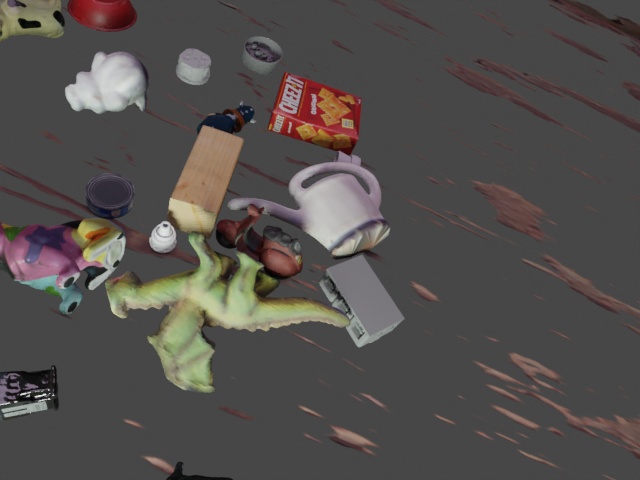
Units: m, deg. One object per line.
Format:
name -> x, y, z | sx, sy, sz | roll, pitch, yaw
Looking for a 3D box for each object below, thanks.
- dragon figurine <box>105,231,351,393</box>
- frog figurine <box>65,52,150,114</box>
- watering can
dragon figurine -> -0.168, 0.139, 0.874 | 0.410, 0.120, 0.247 | 27, 67, 1
frog figurine -> -0.447, -0.331, 1.078 | 0.160, 0.121, 0.138 | -12, 80, -42
watering can -> 0.003, -0.053, 1.062 | 0.351, 0.102, 0.227 | -22, 67, -32
